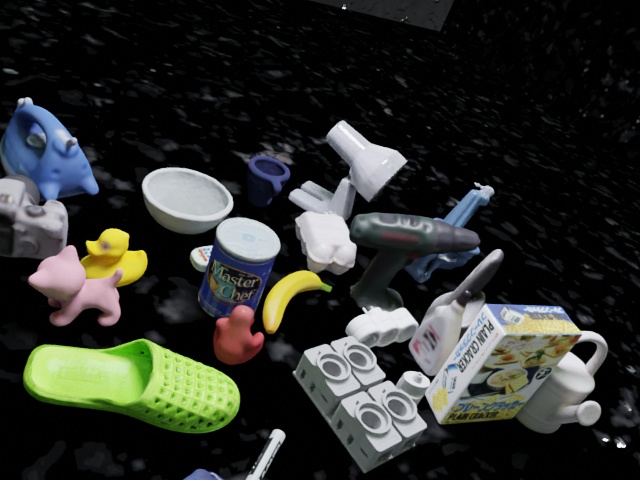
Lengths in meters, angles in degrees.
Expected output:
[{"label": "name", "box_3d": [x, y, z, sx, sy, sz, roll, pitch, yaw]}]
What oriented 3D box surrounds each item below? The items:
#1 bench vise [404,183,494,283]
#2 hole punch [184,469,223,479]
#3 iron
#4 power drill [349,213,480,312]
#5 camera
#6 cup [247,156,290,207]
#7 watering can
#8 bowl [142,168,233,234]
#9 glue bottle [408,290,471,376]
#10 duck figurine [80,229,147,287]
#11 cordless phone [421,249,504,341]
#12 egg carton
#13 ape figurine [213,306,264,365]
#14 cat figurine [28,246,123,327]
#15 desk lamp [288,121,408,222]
[{"label": "bench vise", "box_3d": [0.277, -0.011, 1.195, 0.121, 0.219, 0.208, 37, 35, 20]}, {"label": "hole punch", "box_3d": [-0.121, 0.305, 0.624, 0.108, 0.091, 0.101, 32, 34, 14]}, {"label": "iron", "box_3d": [-0.503, -0.178, 1.029, 0.257, 0.141, 0.119, 40, 37, 24]}, {"label": "power drill", "box_3d": [0.150, 0.040, 1.056, 0.230, 0.208, 0.075, 16, 34, -11]}, {"label": "camera", "box_3d": [-0.470, -0.050, 0.904, 0.143, 0.101, 0.136, 9, 35, -20]}, {"label": "cup", "box_3d": [-0.114, -0.109, 1.211, 0.092, 0.095, 0.117, 2, 38, -29]}, {"label": "watering can", "box_3d": [0.408, 0.232, 0.954, 0.101, 0.194, 0.172, 1, 39, -30]}, {"label": "bowl", "box_3d": [-0.254, -0.061, 1.076, 0.168, 0.074, 0.167, 16, 34, -11]}, {"label": "glue bottle", "box_3d": [0.211, 0.149, 0.971, 0.037, 0.173, 0.078, -3, 41, -34]}, {"label": "duck figurine", "box_3d": [-0.324, 0.021, 0.906, 0.105, 0.086, 0.077, -3, 41, -34]}, {"label": "cordless phone", "box_3d": [0.271, 0.104, 1.061, 0.094, 0.185, 0.148, 29, 33, 10]}, {"label": "egg carton", "box_3d": [0.011, 0.004, 1.150, 0.107, 0.069, 0.150, 6, 37, -25]}, {"label": "ape figurine", "box_3d": [-0.122, 0.137, 0.860, 0.077, 0.092, 0.076, 33, 34, 14]}, {"label": "cat figurine", "box_3d": [-0.342, 0.061, 0.809, 0.128, 0.117, 0.067, 1, 39, -30]}, {"label": "desk lamp", "box_3d": [0.062, -0.138, 1.249, 0.203, 0.213, 0.118, 31, 34, 12]}]
